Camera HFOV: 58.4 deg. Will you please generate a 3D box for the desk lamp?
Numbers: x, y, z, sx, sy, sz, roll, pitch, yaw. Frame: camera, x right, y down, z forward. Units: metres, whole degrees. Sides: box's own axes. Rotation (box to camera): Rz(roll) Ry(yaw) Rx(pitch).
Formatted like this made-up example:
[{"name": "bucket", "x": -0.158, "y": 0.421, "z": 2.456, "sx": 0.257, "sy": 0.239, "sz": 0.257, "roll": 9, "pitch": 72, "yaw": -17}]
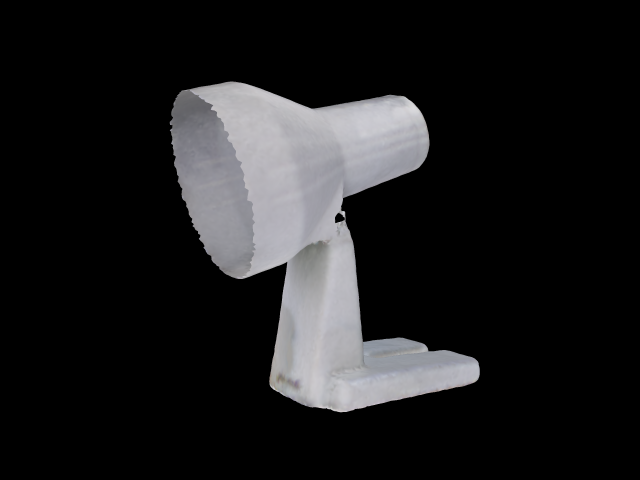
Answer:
[{"name": "desk lamp", "x": 0.004, "y": 0.001, "z": 0.400, "sx": 0.204, "sy": 0.213, "sz": 0.117, "roll": -2, "pitch": 4, "yaw": -30}]
